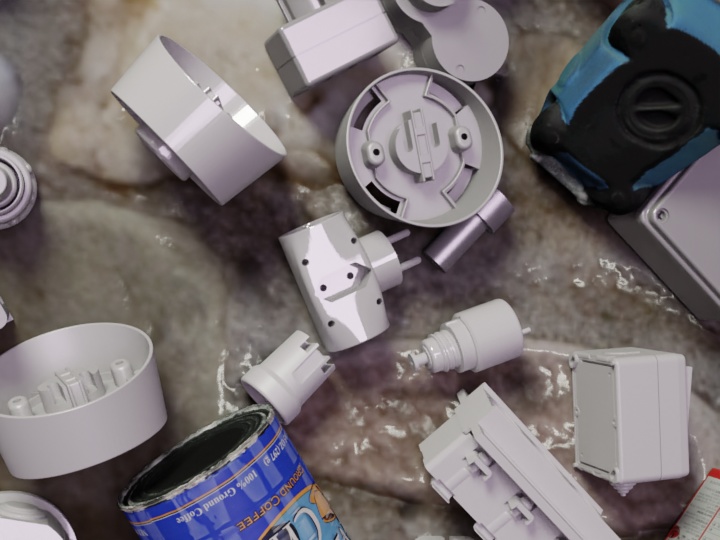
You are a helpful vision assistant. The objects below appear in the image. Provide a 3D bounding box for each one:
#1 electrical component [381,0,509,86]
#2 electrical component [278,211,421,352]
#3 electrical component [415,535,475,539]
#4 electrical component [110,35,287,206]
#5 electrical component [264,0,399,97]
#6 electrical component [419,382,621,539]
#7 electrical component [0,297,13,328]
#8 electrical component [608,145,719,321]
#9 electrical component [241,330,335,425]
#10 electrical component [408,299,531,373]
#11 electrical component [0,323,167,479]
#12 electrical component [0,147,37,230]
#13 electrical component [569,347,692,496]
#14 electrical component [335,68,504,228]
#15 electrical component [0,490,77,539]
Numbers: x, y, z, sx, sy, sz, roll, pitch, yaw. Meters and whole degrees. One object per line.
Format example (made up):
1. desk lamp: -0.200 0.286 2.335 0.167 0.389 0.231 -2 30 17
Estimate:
1. electrical component: 0.043 -0.177 0.663 0.052 0.074 0.138 -41 101 -12
2. electrical component: 0.000 0.000 0.668 0.079 0.043 0.077 -24 97 -15
3. electrical component: 0.063 0.202 0.681 0.078 0.057 0.058 5 89 -17
4. electrical component: -0.092 -0.086 0.615 0.064 0.099 0.099 -45 102 -5
5. electrical component: -0.027 -0.156 0.657 0.066 0.047 0.076 -29 99 -14
6. electrical component: 0.098 0.141 0.684 0.063 0.078 0.121 -42 102 7
7. electrical component: -0.297 0.027 0.571 0.186 0.060 0.105 -30 99 -14
8. electrical component: 0.246 -0.037 0.734 0.109 0.056 0.108 45 79 -12
9. electrical component: -0.043 0.065 0.659 0.046 0.040 0.040 -45 102 -18
10. electrical component: 0.068 0.047 0.690 0.078 0.040 0.040 -18 96 -16
11. electrical component: -0.158 0.071 0.596 0.099 0.099 0.064 -19 102 -16
12. electrical component: -0.204 -0.047 0.597 0.048 0.062 0.048 0 91 -17
13. electrical component: 0.181 0.101 0.713 0.061 0.062 0.096 -3 91 -17
14. electrical component: 0.035 -0.075 0.667 0.099 0.064 0.099 0 91 -17
15. electrical component: -0.199 0.168 0.606 0.080 0.051 0.080 0 90 -17
